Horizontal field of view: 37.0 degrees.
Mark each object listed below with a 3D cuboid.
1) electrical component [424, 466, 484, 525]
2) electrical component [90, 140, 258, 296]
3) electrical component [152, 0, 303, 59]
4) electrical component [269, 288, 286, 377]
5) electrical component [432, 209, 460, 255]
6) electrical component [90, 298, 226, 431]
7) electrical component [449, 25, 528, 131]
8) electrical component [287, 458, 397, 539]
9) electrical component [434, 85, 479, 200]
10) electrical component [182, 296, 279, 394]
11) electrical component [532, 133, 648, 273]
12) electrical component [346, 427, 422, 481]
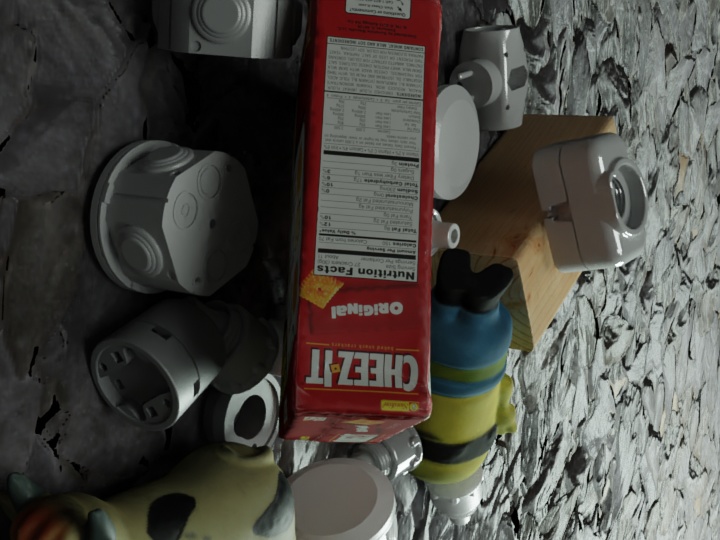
[{"bbox_3d":[0.078,0.182,0.875,0.048,0.048,0.062,-52,143,-39],"label":"electrical component"},{"bbox_3d":[-0.095,-0.026,0.554,0.080,0.051,0.080,-17,111,-55],"label":"electrical component"},{"bbox_3d":[-0.067,-0.137,0.550,0.080,0.080,0.051,-17,116,-55],"label":"electrical component"},{"bbox_3d":[-0.037,0.034,0.667,0.040,0.040,0.078,11,87,-57],"label":"electrical component"},{"bbox_3d":[0.039,-0.027,0.751,0.043,0.062,0.043,-17,111,-55],"label":"electrical component"},{"bbox_3d":[-0.102,0.047,0.556,0.047,0.055,0.055,-45,132,-49],"label":"electrical component"},{"bbox_3d":[0.095,-0.146,0.832,0.079,0.043,0.077,-29,120,-52],"label":"electrical component"},{"bbox_3d":[-0.015,0.165,0.694,0.080,0.080,0.051,-48,140,-41],"label":"electrical component"},{"bbox_3d":[0.048,-0.091,0.764,0.080,0.051,0.080,-17,111,-55],"label":"electrical component"},{"bbox_3d":[-0.079,0.037,0.600,0.062,0.048,0.048,45,59,-44],"label":"electrical component"},{"bbox_3d":[0.172,-0.050,0.789,0.054,0.059,0.095,-23,102,-48],"label":"electrical component"},{"bbox_3d":[0.010,0.131,0.759,0.062,0.048,0.048,-26,118,-45],"label":"electrical component"}]
